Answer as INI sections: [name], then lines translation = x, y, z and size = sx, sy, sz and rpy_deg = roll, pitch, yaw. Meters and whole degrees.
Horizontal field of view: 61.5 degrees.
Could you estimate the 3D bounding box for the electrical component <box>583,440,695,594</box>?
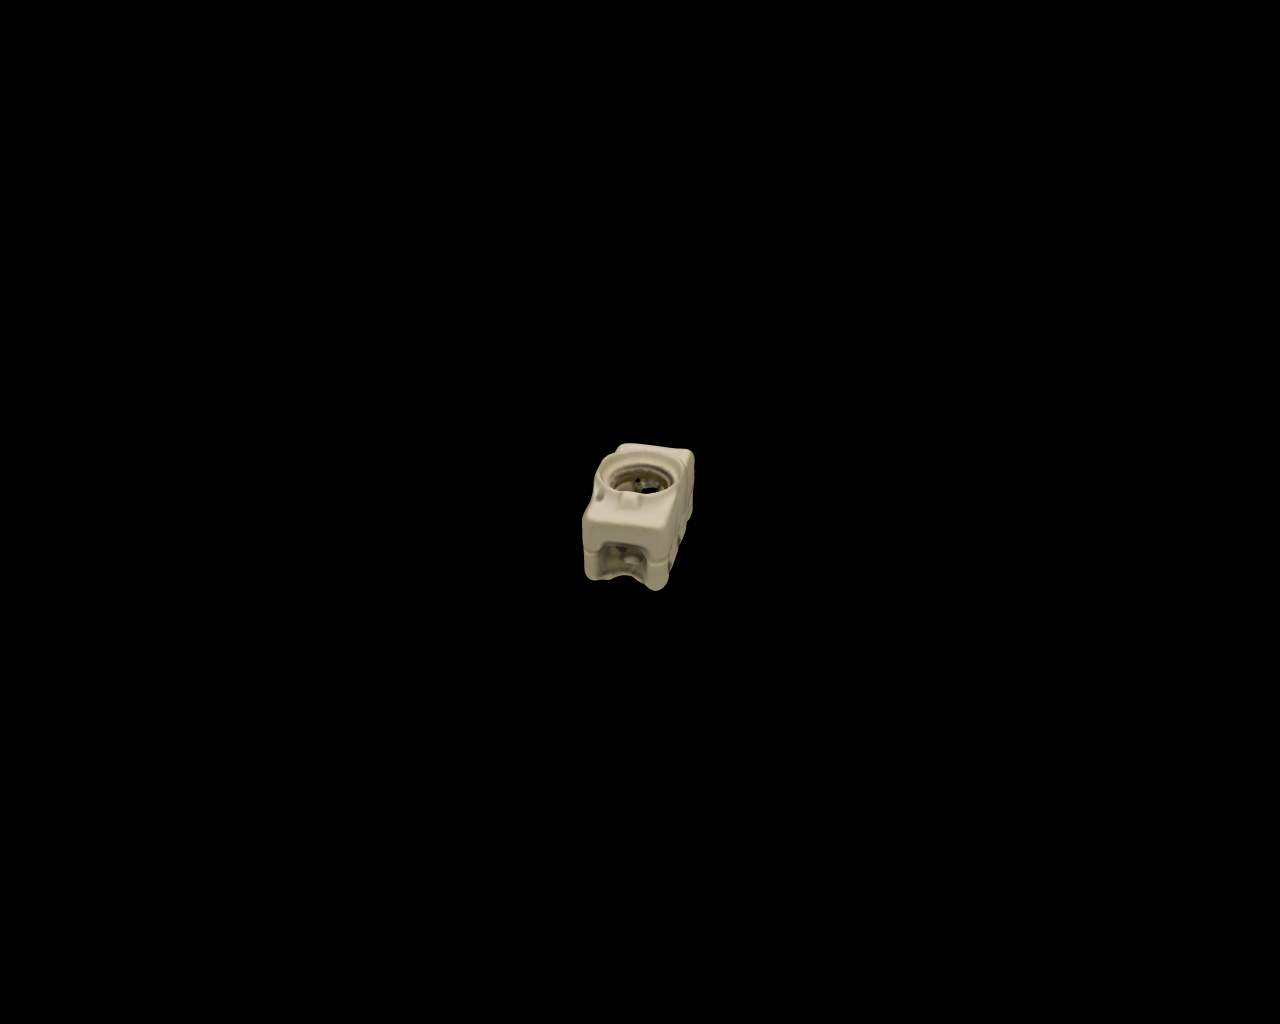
[electrical component]
translation = 0.001, -0.003, 0.650
size = 0.050, 0.055, 0.090
rpy_deg = 8, 36, 11
